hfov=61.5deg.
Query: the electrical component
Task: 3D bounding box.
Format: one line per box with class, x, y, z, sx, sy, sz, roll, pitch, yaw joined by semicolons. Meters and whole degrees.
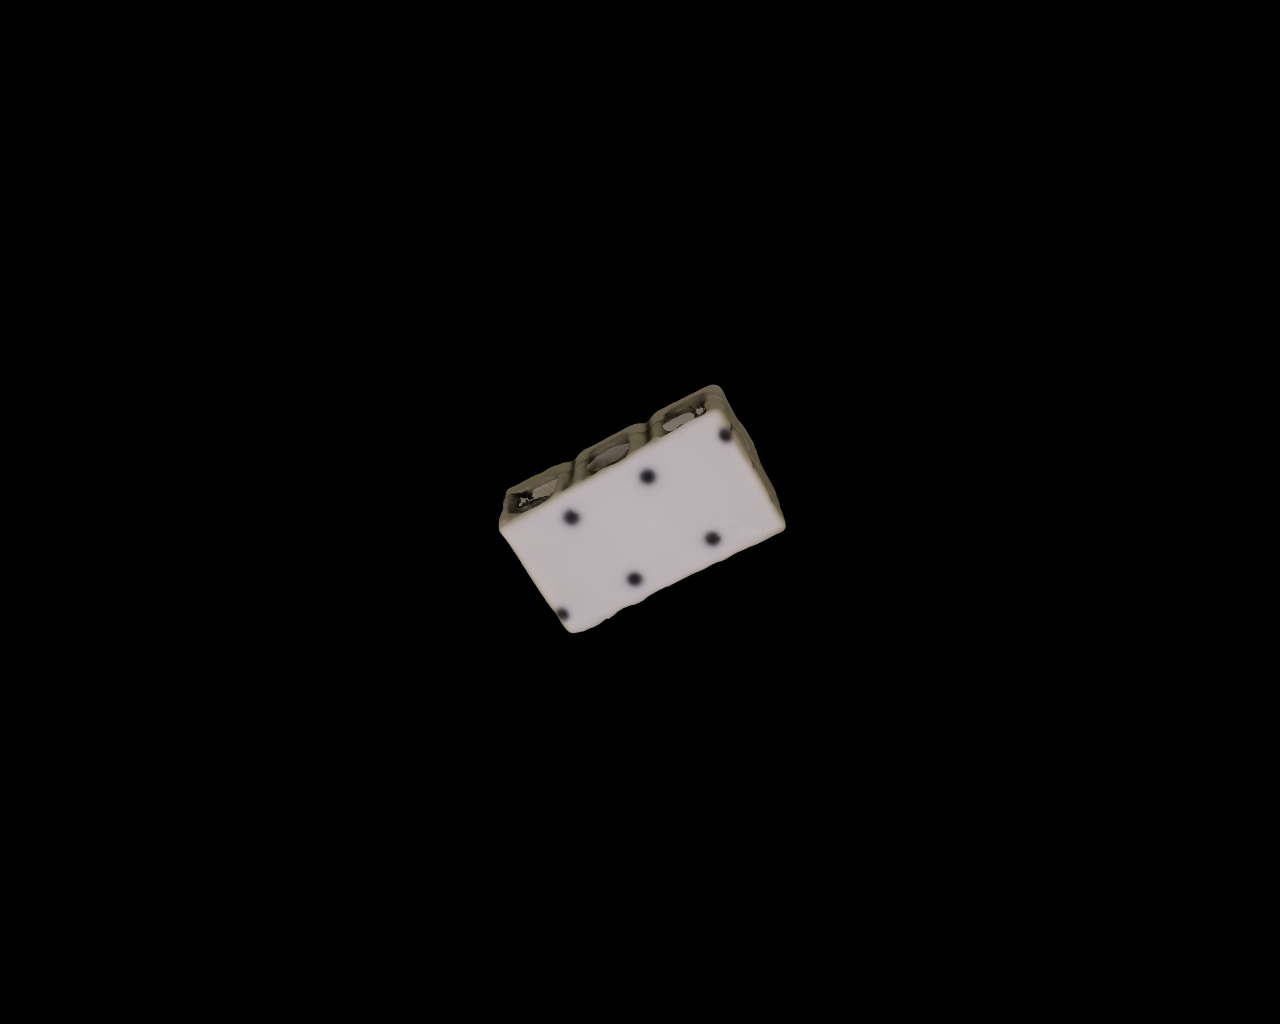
electrical component;0.001;-0.003;0.650;0.150;0.089;0.062;-26;21;11
